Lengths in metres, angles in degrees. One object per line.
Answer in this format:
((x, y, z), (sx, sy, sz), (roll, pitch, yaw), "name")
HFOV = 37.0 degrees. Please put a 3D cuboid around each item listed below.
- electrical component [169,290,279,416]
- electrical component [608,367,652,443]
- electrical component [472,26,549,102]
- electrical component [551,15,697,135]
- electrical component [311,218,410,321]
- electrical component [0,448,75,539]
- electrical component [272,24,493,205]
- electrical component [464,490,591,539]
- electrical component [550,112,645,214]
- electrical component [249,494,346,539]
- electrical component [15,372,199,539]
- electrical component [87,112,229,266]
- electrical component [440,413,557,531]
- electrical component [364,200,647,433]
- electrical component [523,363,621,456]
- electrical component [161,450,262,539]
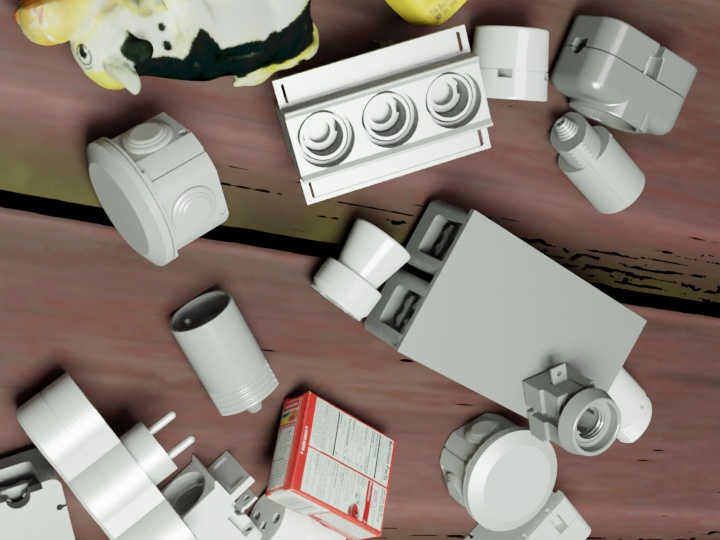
((-0.084, 0.058, 0.689), (0.043, 0.043, 0.081), (-34, 117, -16), "electrical component")
((0.205, 0.104, 0.859), (0.043, 0.043, 0.081), (-51, 121, -7), "electrical component")
((0.101, -0.139, 0.728), (0.055, 0.055, 0.047), (-2, 101, -28), "electrical component")
((0.188, -0.136, 0.775), (0.095, 0.054, 0.059), (21, 94, -31), "electrical component")
((0.000, 0.000, 0.717), (0.045, 0.045, 0.055), (40, 84, -31), "electrical component")
((-0.202, 0.160, 0.647), (0.050, 0.056, 0.089), (-17, 111, -24), "electrical component")
((0.012, -0.099, 0.670), (0.121, 0.063, 0.078), (-18, 111, -7), "electrical component")
((0.131, 0.215, 0.846), (0.089, 0.050, 0.055), (-45, 120, -10), "electrical component")
((0.169, -0.082, 0.786), (0.081, 0.043, 0.043), (41, 83, -31), "electrical component")
((-0.044, 0.181, 0.745), (0.055, 0.045, 0.045), (33, 87, -31), "electrical component")
((-0.136, 0.117, 0.649), (0.074, 0.052, 0.138), (-38, 91, -14), "electrical component")
((-0.118, -0.047, 0.620), (0.051, 0.080, 0.080), (-34, 118, -23), "electrical component")
((0.104, 0.151, 0.814), (0.080, 0.051, 0.080), (-8, 108, -26), "electrical component")
((0.105, 0.038, 0.776), (0.186, 0.060, 0.105), (29, 89, -32), "electrical component")
((0.147, 0.099, 0.746), (0.048, 0.055, 0.066), (-21, 113, -22), "electrical component")
((-0.102, 0.165, 0.711), (0.081, 0.042, 0.063), (-42, 120, -11), "electrical component")
